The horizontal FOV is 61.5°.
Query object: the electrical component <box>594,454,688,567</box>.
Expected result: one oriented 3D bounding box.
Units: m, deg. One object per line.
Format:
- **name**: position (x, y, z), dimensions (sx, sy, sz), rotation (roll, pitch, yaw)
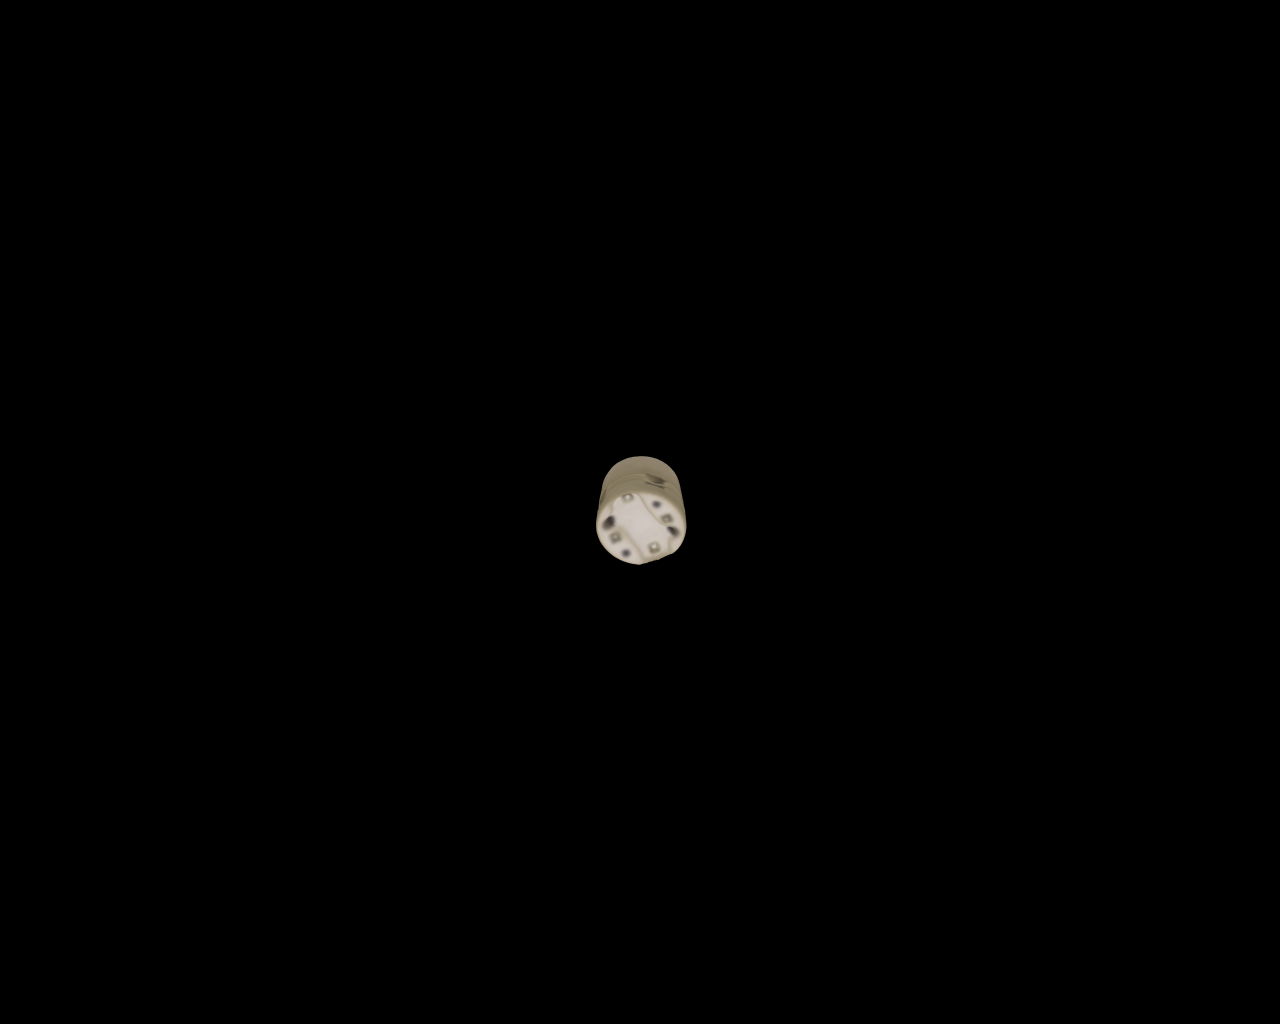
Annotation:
- **electrical component**: position (0.001, -0.003, 0.650), dimensions (0.055, 0.055, 0.047), rotation (0, 34, 0)
